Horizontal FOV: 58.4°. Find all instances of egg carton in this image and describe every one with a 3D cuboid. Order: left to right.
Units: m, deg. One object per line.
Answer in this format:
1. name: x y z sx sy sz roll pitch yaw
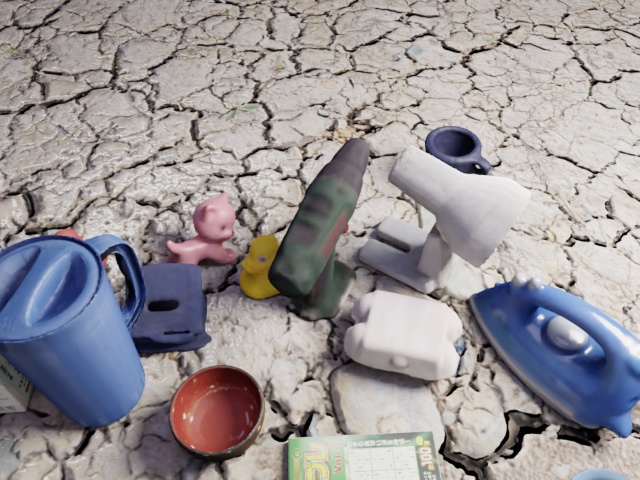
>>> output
1. egg carton: 0.110 0.128 0.757 0.150 0.069 0.107 10 51 9

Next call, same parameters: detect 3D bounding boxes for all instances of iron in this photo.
1. iron: 0.302 0.114 0.719 0.119 0.141 0.257 -36 58 -26

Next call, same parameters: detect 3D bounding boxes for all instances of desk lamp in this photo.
1. desk lamp: 0.162 -0.022 0.787 0.202 0.214 0.118 25 55 20

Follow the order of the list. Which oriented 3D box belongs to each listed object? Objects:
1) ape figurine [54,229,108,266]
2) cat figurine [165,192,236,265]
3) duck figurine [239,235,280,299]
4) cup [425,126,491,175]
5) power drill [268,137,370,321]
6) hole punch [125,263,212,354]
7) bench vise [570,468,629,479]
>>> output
1. ape figurine: -0.359 0.020 0.837 0.077 0.092 0.076 13 52 12
2. cat figurine: -0.172 -0.010 0.844 0.128 0.118 0.067 -35 58 -25
3. duck figurine: -0.074 0.026 0.833 0.077 0.086 0.105 36 59 27
4. cup: 0.225 -0.121 0.946 0.117 0.095 0.092 37 59 27
5. power drill: 0.007 0.003 0.771 0.075 0.208 0.230 18 53 16
6. hole punch: -0.206 0.092 0.776 0.108 0.091 0.101 -5 50 -3
7. bench vise: 0.255 0.283 0.527 0.208 0.220 0.121 -22 53 -16
